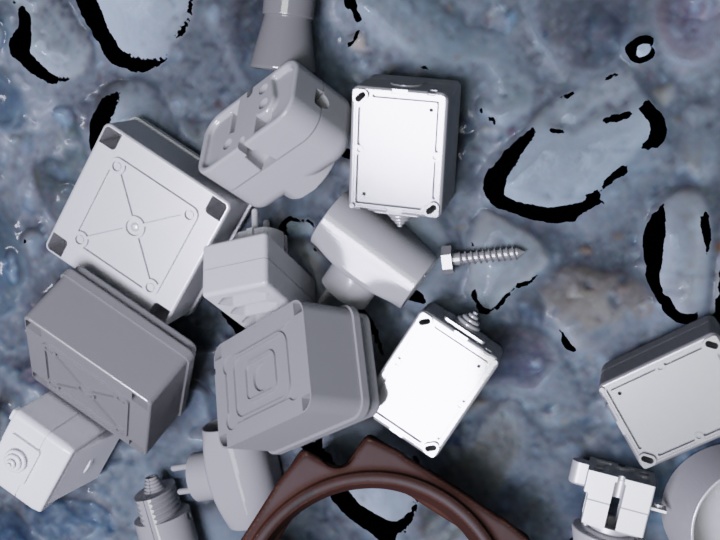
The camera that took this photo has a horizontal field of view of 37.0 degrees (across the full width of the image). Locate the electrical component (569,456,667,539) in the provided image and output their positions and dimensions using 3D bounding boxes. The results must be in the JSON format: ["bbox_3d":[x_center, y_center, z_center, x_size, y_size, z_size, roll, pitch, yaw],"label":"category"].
[{"bbox_3d":[0.170,0.161,0.723,0.066,0.048,0.055,13,97,12],"label":"electrical component"}]

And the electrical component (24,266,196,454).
[{"bbox_3d":[-0.177,0.066,0.765,0.109,0.056,0.108,33,149,6],"label":"electrical component"}]

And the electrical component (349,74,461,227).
[{"bbox_3d":[0.030,-0.077,0.706,0.062,0.061,0.096,7,111,14],"label":"electrical component"}]

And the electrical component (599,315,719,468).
[{"bbox_3d":[0.209,0.072,0.684,0.096,0.061,0.061,-29,93,19],"label":"electrical component"}]

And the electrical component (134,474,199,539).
[{"bbox_3d":[-0.148,0.195,0.819,0.043,0.043,0.081,-11,99,17],"label":"electrical component"}]

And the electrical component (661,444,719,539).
[{"bbox_3d":[0.254,0.164,0.703,0.099,0.064,0.099,0,95,3],"label":"electrical component"}]

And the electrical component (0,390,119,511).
[{"bbox_3d":[-0.227,0.133,0.799,0.061,0.096,0.061,34,108,6],"label":"electrical component"}]

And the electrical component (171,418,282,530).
[{"bbox_3d":[-0.103,0.150,0.796,0.079,0.043,0.077,-11,99,17],"label":"electrical component"}]

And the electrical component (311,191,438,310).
[{"bbox_3d":[0.000,0.000,0.736,0.077,0.043,0.079,37,109,5],"label":"electrical component"}]

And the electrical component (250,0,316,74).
[{"bbox_3d":[-0.048,-0.165,0.716,0.044,0.044,0.065,9,99,13],"label":"electrical component"}]

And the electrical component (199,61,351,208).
[{"bbox_3d":[-0.053,-0.086,0.711,0.059,0.053,0.095,33,134,-33],"label":"electrical component"}]

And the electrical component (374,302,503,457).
[{"bbox_3d":[0.053,0.067,0.730,0.062,0.061,0.096,34,101,6],"label":"electrical component"}]

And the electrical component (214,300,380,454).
[{"bbox_3d":[-0.044,0.074,0.724,0.113,0.057,0.078,-30,58,45],"label":"electrical component"}]

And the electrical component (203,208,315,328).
[{"bbox_3d":[-0.068,-0.005,0.741,0.047,0.083,0.075,-11,64,18],"label":"electrical component"}]

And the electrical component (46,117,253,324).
[{"bbox_3d":[-0.148,-0.035,0.762,0.109,0.056,0.108,33,108,6],"label":"electrical component"}]
